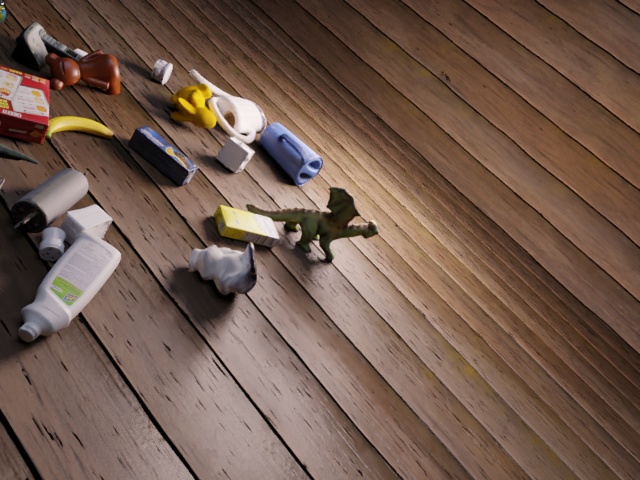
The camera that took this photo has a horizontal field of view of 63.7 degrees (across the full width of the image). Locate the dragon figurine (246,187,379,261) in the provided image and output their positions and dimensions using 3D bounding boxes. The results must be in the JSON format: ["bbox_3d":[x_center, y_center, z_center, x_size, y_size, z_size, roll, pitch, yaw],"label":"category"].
[{"bbox_3d":[0.005,-0.079,1.567,0.407,0.238,0.125,26,34,-24],"label":"dragon figurine"}]

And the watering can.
[{"bbox_3d":[-0.332,-0.497,1.918,0.226,0.102,0.351,-13,66,-56],"label":"watering can"}]

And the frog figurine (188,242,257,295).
[{"bbox_3d":[-0.233,0.073,1.244,0.159,0.120,0.141,-8,50,-5],"label":"frog figurine"}]
